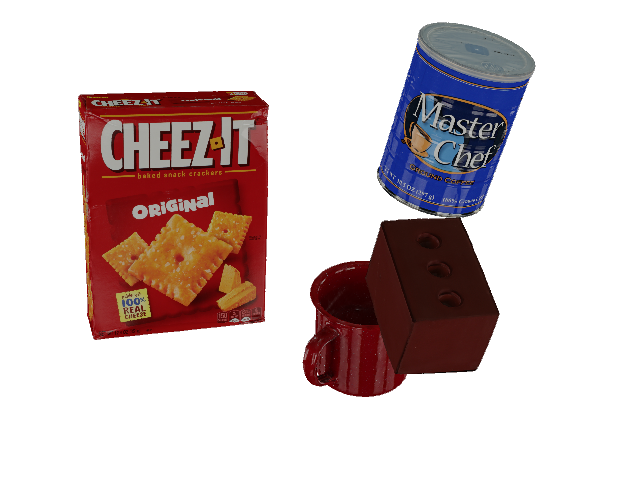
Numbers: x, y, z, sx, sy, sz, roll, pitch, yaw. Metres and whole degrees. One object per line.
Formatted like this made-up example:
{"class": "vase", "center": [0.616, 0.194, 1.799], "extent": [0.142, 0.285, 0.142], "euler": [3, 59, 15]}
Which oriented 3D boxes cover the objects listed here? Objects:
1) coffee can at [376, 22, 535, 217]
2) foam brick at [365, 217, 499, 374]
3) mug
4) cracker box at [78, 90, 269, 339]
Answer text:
{"class": "coffee can", "center": [0.117, -0.106, 0.939], "extent": [0.102, 0.140, 0.103], "euler": [11, 32, -7]}
{"class": "foam brick", "center": [0.063, 0.032, 0.626], "extent": [0.053, 0.078, 0.051], "euler": [-2, -42, -16]}
{"class": "mug", "center": [0.029, 0.081, 0.886], "extent": [0.093, 0.081, 0.117], "euler": [26, 41, 31]}
{"class": "cracker box", "center": [-0.132, -0.024, 0.973], "extent": [0.164, 0.214, 0.072], "euler": [-4, 20, -17]}
